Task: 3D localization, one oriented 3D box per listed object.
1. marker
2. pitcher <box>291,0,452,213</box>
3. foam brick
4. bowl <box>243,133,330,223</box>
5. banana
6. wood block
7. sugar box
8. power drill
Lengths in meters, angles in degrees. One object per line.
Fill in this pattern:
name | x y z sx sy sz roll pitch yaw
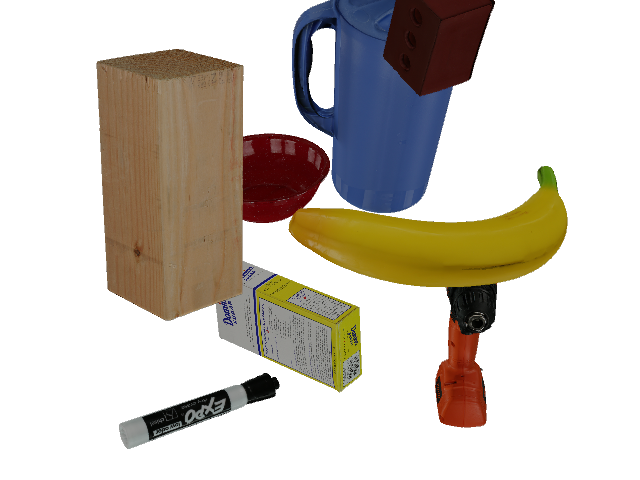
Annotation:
marker | -0.084 0.120 0.764 0.120 0.020 0.020 -16 7 -25
pitcher | 0.062 -0.148 1.111 0.149 0.243 0.144 33 51 25
foam brick | 0.087 -0.157 0.797 0.051 0.053 0.078 -24 -32 -25
bowl | -0.068 -0.068 1.298 0.162 0.055 0.162 -2 34 1
banana | 0.078 -0.002 0.617 0.197 0.037 0.070 -9 42 -32
wood block | -0.127 -0.050 0.913 0.091 0.206 0.090 22 29 40
sugar box | -0.037 0.089 1.158 0.176 0.093 0.048 23 39 35
power drill | 0.160 0.106 1.159 0.057 0.188 0.184 4 25 4
